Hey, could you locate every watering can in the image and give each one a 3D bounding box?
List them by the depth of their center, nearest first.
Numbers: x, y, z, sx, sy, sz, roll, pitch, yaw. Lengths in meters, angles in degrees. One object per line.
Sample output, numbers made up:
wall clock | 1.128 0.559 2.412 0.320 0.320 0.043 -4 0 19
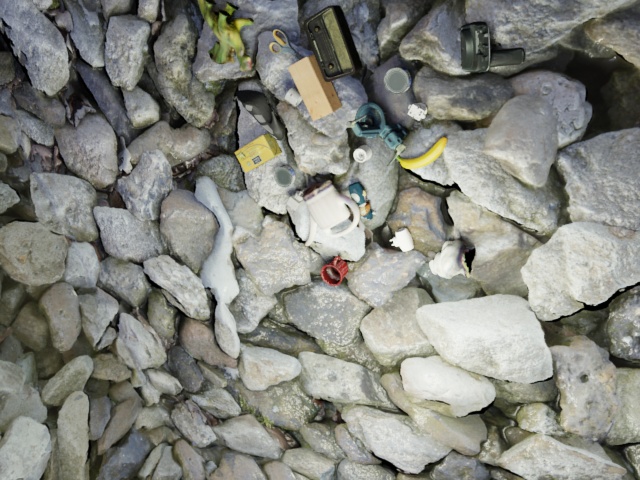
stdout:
watering can | 0.006 -0.101 1.997 0.343 0.105 0.223 -25 97 45

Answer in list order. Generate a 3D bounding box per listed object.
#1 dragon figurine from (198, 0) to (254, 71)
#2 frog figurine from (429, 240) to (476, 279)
dragon figurine | -0.385 -0.776 1.937 0.414 0.124 0.237 42 134 19
frog figurine | 0.449 0.068 1.808 0.159 0.122 0.139 -3 77 40
